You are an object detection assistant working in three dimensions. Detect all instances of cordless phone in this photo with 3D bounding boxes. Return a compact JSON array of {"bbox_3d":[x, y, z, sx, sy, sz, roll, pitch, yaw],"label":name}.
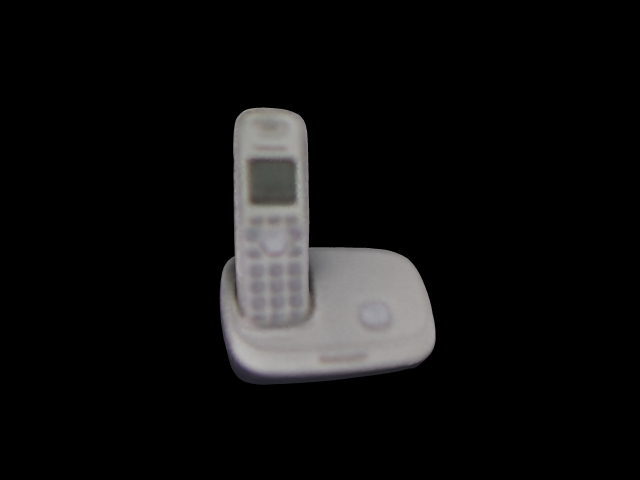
[{"bbox_3d":[0.004,0.001,0.400,0.148,0.185,0.094,-1,5,-15],"label":"cordless phone"}]
